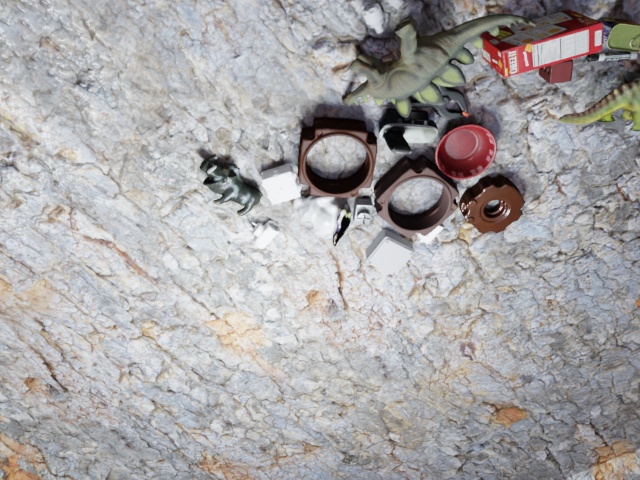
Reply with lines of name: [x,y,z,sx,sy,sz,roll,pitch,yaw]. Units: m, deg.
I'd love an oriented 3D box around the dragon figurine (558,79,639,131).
dragon figurine: [0.780,-0.381,1.231,0.411,0.125,0.237,-6,127,-19]

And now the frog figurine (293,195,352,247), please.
frog figurine: [0.004,-0.073,1.455,0.160,0.125,0.134,27,137,23]
